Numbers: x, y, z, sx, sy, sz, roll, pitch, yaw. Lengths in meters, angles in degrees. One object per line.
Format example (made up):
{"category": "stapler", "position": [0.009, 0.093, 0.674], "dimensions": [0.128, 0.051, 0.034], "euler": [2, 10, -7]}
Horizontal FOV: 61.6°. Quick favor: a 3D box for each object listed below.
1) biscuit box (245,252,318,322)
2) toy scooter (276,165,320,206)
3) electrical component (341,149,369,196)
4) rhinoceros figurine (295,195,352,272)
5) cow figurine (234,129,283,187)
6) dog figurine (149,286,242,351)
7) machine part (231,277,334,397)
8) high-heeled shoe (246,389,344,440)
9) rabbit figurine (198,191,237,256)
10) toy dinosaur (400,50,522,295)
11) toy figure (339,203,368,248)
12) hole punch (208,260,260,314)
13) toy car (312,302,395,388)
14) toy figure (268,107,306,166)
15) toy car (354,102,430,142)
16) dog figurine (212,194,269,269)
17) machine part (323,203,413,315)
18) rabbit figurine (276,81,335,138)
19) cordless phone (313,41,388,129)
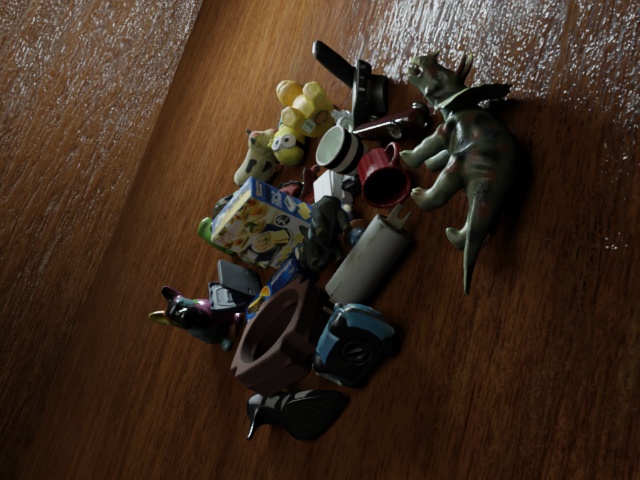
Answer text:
{"category": "biscuit box", "position": [-0.087, 0.119, 1.181], "dimensions": [0.202, 0.059, 0.063], "euler": [-49, 35, 25]}
{"category": "toy scooter", "position": [-0.050, -0.106, 1.250], "dimensions": [0.184, 0.075, 0.135], "euler": [-6, 67, 38]}
{"category": "electrical component", "position": [0.096, -0.146, 1.095], "dimensions": [0.119, 0.047, 0.075], "euler": [-27, 48, 45]}
{"category": "rhinoceros figurine", "position": [-0.002, -0.003, 1.050], "dimensions": [0.112, 0.073, 0.190], "euler": [62, 152, 33]}
{"category": "cow figurine", "position": [-0.170, -0.221, 1.474], "dimensions": [0.195, 0.127, 0.086], "euler": [-53, 36, 25]}
{"category": "dog figurine", "position": [-0.314, 0.182, 1.332], "dimensions": [0.192, 0.219, 0.108], "euler": [23, 86, 58]}
{"category": "machine part", "position": [-0.069, 0.186, 1.034], "dimensions": [0.201, 0.087, 0.201], "euler": [-39, 21, 33]}
{"category": "high-heeled shoe", "position": [-0.045, 0.301, 1.015], "dimensions": [0.249, 0.086, 0.145], "euler": [-27, 15, 23]}
{"category": "rabbit figurine", "position": [-0.239, -0.053, 1.468], "dimensions": [0.159, 0.121, 0.170], "euler": [39, 106, 51]}
{"category": "toy dinosaur", "position": [0.236, -0.123, 0.815], "dimensions": [0.192, 0.131, 0.405], "euler": [-43, 44, 34]}
{"category": "toy figure", "position": [0.063, -0.023, 1.053], "dimensions": [0.058, 0.064, 0.155], "euler": [-27, 39, -8]}
{"category": "hole punch", "position": [-0.210, 0.124, 1.311], "dimensions": [0.092, 0.115, 0.142], "euler": [-58, 29, 21]}
{"category": "toy car", "position": [0.056, 0.166, 0.910], "dimensions": [0.103, 0.109, 0.161], "euler": [-75, 11, -61]}
{"category": "toy figure", "position": [-0.070, -0.276, 1.407], "dimensions": [0.082, 0.089, 0.180], "euler": [-29, 39, 40]}
{"category": "toy car", "position": [0.132, -0.222, 1.074], "dimensions": [0.089, 0.053, 0.202], "euler": [-45, 22, -25]}
{"category": "dog figurine", "position": [-0.200, -0.018, 1.321], "dimensions": [0.172, 0.190, 0.121], "euler": [-51, 34, 26]}
{"category": "machine part", "position": [0.086, 0.042, 0.957], "dimensions": [0.243, 0.079, 0.079], "euler": [-56, 32, 16]}
{"category": "rabbit figurine", "position": [-0.034, -0.334, 1.316], "dimensions": [0.173, 0.162, 0.122], "euler": [45, 111, 34]}
{"category": "cordless phone", "position": [0.056, -0.340, 1.158], "dimensions": [0.089, 0.184, 0.146], "euler": [-23, 51, 42]}
